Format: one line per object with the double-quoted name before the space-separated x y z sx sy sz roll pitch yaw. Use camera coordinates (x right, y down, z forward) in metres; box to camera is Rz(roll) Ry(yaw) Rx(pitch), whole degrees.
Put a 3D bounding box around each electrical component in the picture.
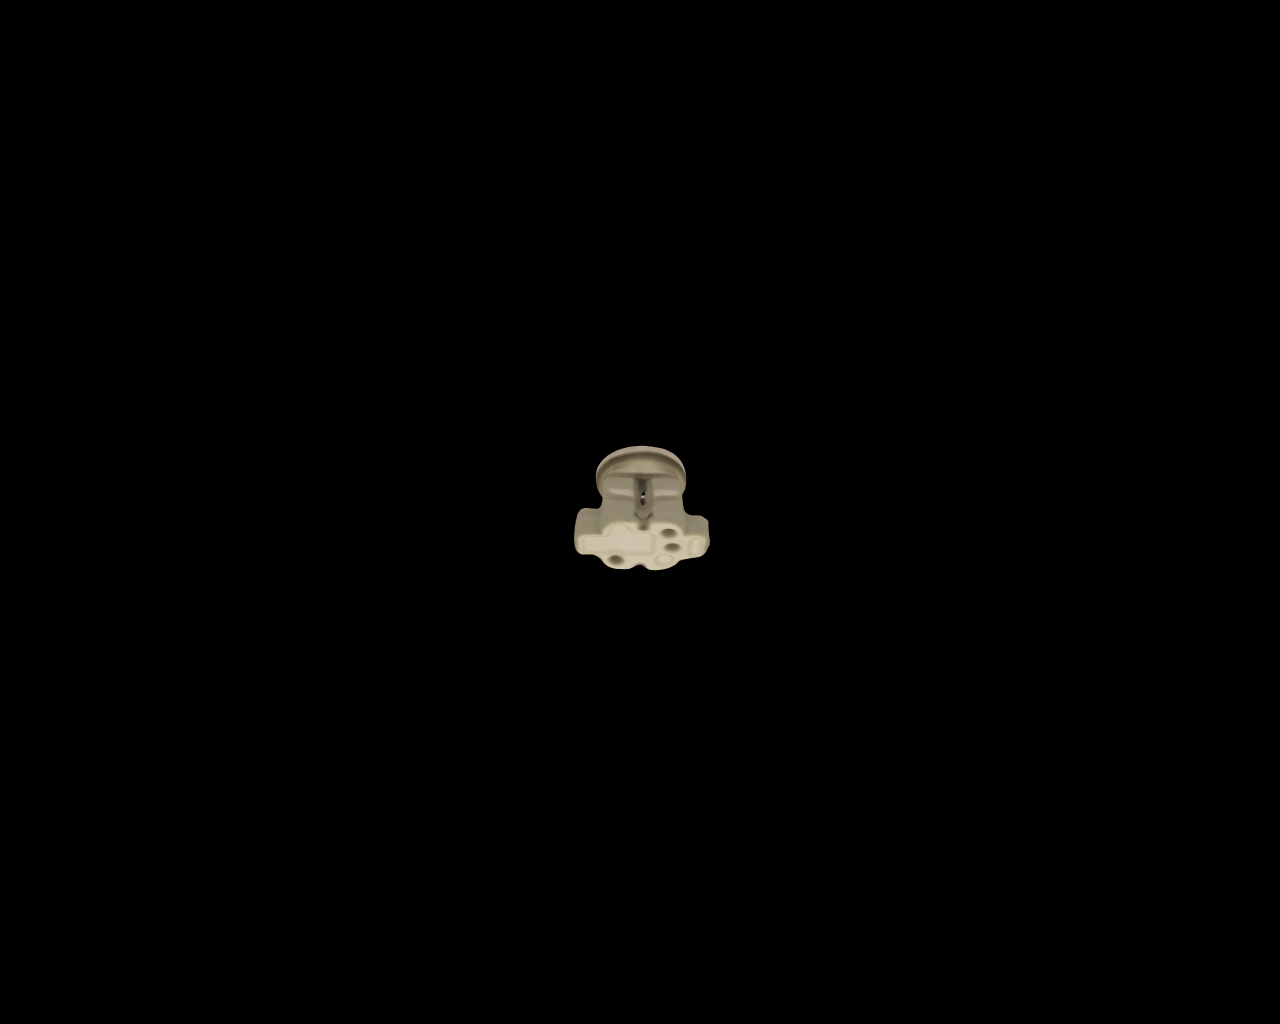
"electrical component" 0.001 -0.003 0.650 0.078 0.057 0.058 2 -36 -2
